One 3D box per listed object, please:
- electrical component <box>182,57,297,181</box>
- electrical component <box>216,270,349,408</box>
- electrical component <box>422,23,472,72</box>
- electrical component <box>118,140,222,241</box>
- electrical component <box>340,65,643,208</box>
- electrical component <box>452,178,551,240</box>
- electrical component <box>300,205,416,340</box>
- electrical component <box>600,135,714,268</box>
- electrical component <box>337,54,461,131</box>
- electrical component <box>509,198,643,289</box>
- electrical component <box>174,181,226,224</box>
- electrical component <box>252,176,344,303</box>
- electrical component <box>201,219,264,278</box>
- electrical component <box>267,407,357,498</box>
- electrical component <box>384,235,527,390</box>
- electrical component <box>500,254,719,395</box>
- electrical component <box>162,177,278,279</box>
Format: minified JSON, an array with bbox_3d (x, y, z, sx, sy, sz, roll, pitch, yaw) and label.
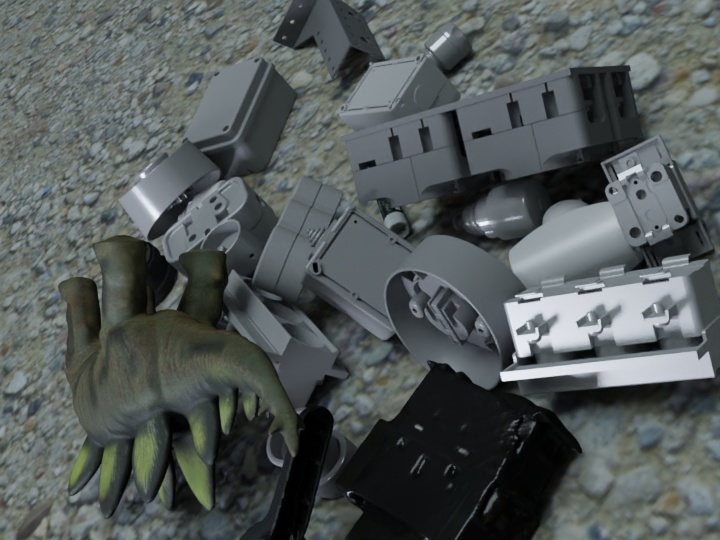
[{"bbox_3d":[-0.123,-0.154,1.095,0.078,0.057,0.113,-9,49,38],"label":"electrical component"},{"bbox_3d":[-0.073,0.057,0.839,0.121,0.079,0.063,42,110,53],"label":"electrical component"},{"bbox_3d":[0.069,-0.191,0.968,0.061,0.035,0.035,-42,37,8],"label":"electrical component"},{"bbox_3d":[-0.183,-0.078,1.044,0.099,0.064,0.099,-39,12,10],"label":"electrical component"},{"bbox_3d":[0.096,-0.093,0.779,0.186,0.060,0.105,-11,3,36],"label":"electrical component"},{"bbox_3d":[0.103,-0.041,0.787,0.078,0.040,0.040,-11,48,37],"label":"electrical component"},{"bbox_3d":[0.000,0.000,0.795,0.061,0.096,0.061,-56,1,-14],"label":"electrical component"},{"bbox_3d":[0.185,-0.041,0.679,0.042,0.064,0.081,-27,82,24],"label":"electrical component"},{"bbox_3d":[0.032,-0.142,0.939,0.096,0.061,0.061,6,59,55],"label":"electrical component"},{"bbox_3d":[0.144,-0.021,0.727,0.077,0.043,0.079,-26,33,22],"label":"electrical component"},{"bbox_3d":[-0.148,-0.055,1.038,0.078,0.040,0.040,-26,41,24],"label":"electrical component"},{"bbox_3d":[-0.033,-0.021,0.877,0.138,0.074,0.052,-70,3,-56],"label":"electrical component"},{"bbox_3d":[-0.108,0.007,0.910,0.079,0.077,0.043,-34,38,14],"label":"electrical component"},{"bbox_3d":[-0.031,0.127,0.740,0.045,0.055,0.045,-25,41,24],"label":"electrical component"},{"bbox_3d":[0.065,0.027,0.715,0.099,0.099,0.064,12,57,48],"label":"electrical component"},{"bbox_3d":[0.151,0.033,0.641,0.121,0.063,0.079,-11,7,37],"label":"electrical component"},{"bbox_3d":[-0.123,-0.029,0.973,0.095,0.059,0.053,-38,37,9],"label":"electrical component"}]
